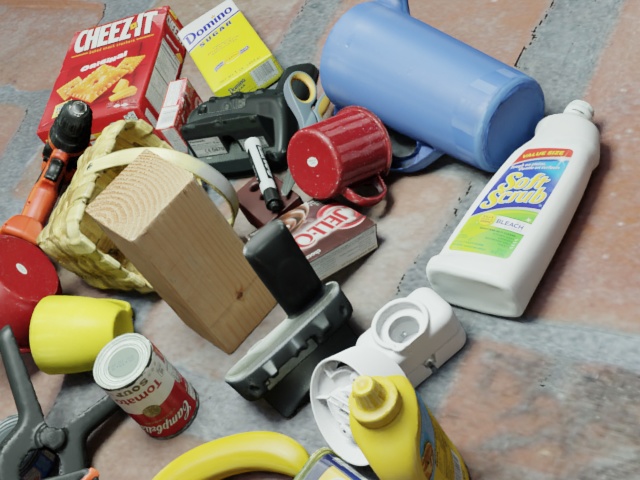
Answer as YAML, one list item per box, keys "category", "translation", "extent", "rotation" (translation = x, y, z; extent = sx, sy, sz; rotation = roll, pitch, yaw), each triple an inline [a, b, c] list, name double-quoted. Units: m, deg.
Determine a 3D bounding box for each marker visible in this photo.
- category: "marker"
  translation: [-0.063, -0.073, 1.196]
  extent: [0.020, 0.020, 0.121]
  rotation: [-27, 44, 6]

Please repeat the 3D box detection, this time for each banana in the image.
- category: "banana"
  translation: [-0.089, 0.220, 1.022]
  extent: [0.198, 0.037, 0.069]
  rotation: [-13, 47, 20]

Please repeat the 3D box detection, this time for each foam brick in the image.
- category: "foam brick"
  translation: [-0.052, -0.035, 1.208]
  extent: [0.053, 0.051, 0.078]
  rotation: [-42, 45, -10]

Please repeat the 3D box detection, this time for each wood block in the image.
- category: "wood block"
  translation: [-0.136, 0.016, 1.101]
  extent: [0.090, 0.206, 0.090]
  rotation: [29, 70, 42]

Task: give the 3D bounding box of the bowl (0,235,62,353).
- category: "bowl"
  translation: [-0.353, 0.048, 1.221]
  extent: [0.055, 0.161, 0.162]
  rotation: [-43, 39, 28]

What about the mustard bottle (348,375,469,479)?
- category: "mustard bottle"
  translation: [0.069, 0.166, 0.870]
  extent: [0.058, 0.191, 0.096]
  rotation: [-16, 47, 16]

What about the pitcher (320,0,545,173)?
- category: "pitcher"
  translation: [0.119, -0.157, 1.176]
  extent: [0.144, 0.149, 0.243]
  rotation: [-35, 46, -24]

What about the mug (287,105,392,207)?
- category: "mug"
  translation: [0.025, -0.083, 1.166]
  extent: [0.081, 0.093, 0.117]
  rotation: [-25, 73, -41]

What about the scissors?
- category: "scissors"
  translation: [-0.028, -0.132, 1.235]
  extent: [0.201, 0.096, 0.016]
  rotation: [-50, 0, -45]

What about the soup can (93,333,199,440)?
- category: "soup can"
  translation: [-0.176, 0.149, 1.085]
  extent: [0.069, 0.102, 0.068]
  rotation: [-15, 47, 17]

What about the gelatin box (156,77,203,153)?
- category: "gelatin box"
  translation: [-0.171, -0.150, 1.357]
  extent: [0.030, 0.073, 0.089]
  rotation: [-9, 49, 22]

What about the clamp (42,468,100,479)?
- category: "clamp"
  translation: [-0.285, 0.287, 1.038]
  extent: [0.171, 0.120, 0.039]
  rotation: [-60, 11, -29]

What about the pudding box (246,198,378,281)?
- category: "pudding box"
  translation: [-0.008, 0.001, 1.139]
  extent: [0.113, 0.039, 0.090]
  rotation: [-32, 40, -27]

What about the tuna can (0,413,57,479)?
- category: "tuna can"
  translation: [-0.325, 0.231, 1.146]
  extent: [0.086, 0.033, 0.086]
  rotation: [-15, 47, 17]

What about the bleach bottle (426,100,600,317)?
- category: "bleach bottle"
  translation: [0.206, -0.043, 1.066]
  extent: [0.103, 0.068, 0.250]
  rotation: [12, 58, 36]

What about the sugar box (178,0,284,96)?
- category: "sugar box"
  translation: [-0.124, -0.252, 1.437]
  extent: [0.093, 0.048, 0.176]
  rotation: [-33, 46, 0]

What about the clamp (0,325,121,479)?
- category: "clamp"
  translation: [-0.286, 0.197, 1.101]
  extent: [0.164, 0.036, 0.210]
  rotation: [24, 70, -9]

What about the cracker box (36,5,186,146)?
- category: "cracker box"
  translation: [-0.284, -0.218, 1.479]
  extent: [0.164, 0.072, 0.213]
  rotation: [-10, 48, 21]

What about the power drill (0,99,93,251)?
- category: "power drill"
  translation: [-0.340, -0.069, 1.334]
  extent: [0.057, 0.185, 0.187]
  rotation: [24, 61, -9]

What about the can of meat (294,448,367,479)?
- category: "can of meat"
  translation: [0.011, 0.246, 0.926]
  extent: [0.084, 0.057, 0.102]
  rotation: [29, 78, 40]
